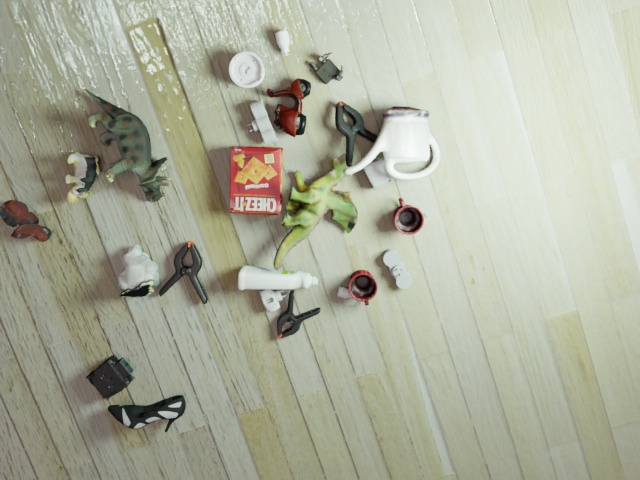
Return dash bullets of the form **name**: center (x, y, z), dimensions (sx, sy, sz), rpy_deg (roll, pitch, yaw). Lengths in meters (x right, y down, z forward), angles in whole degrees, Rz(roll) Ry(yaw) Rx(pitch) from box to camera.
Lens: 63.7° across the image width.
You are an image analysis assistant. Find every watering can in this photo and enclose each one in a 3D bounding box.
- **watering can**: center (0.226, -0.294, 1.564), dimensions (0.348, 0.104, 0.224), rpy_deg (-4, 94, -26)

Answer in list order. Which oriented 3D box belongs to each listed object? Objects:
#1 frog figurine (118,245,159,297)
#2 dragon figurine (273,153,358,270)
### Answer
- **frog figurine**: center (-0.604, 0.104, 1.699), dimensions (0.136, 0.121, 0.162), rpy_deg (-30, 61, 14)
- **dragon figurine**: center (0.005, -0.083, 1.643), dimensions (0.242, 0.123, 0.407), rpy_deg (12, 99, -8)
